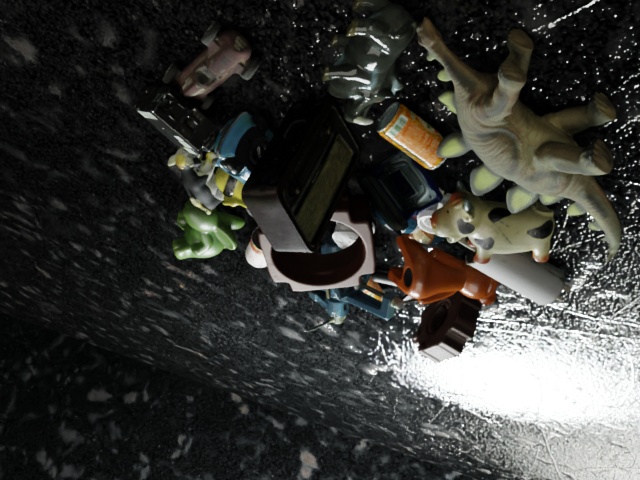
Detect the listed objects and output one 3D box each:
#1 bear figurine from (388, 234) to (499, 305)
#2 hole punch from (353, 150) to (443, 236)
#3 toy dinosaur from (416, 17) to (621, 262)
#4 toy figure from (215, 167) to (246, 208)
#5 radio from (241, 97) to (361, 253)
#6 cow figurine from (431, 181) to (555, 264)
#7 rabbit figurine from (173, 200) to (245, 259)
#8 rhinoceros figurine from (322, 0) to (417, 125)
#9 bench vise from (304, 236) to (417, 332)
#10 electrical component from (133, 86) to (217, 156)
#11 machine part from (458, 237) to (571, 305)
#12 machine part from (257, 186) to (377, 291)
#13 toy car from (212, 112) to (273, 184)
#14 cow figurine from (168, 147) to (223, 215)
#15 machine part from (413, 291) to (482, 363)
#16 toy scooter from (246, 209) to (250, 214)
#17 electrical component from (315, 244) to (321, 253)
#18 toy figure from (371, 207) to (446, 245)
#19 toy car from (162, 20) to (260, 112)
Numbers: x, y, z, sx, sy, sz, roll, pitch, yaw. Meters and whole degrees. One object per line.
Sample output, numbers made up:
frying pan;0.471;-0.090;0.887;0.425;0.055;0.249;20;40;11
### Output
bear figurine;0.252;0.059;1.052;0.196;0.132;0.120;-2;118;-18
hole punch;0.128;-0.082;0.890;0.142;0.092;0.116;50;175;-6
toy dinosaur;0.291;-0.120;0.726;0.471;0.105;0.198;39;155;-12
toy figure;-0.114;-0.101;1.032;0.180;0.082;0.089;22;125;14
radio;-0.023;-0.104;0.821;0.073;0.229;0.131;-1;139;32
cow figurine;0.277;-0.028;0.865;0.195;0.085;0.127;0;128;2
rabbit figurine;-0.258;-0.024;1.208;0.159;0.121;0.170;15;153;-1
rhinoceros figurine;0.064;-0.234;0.717;0.112;0.073;0.190;14;150;-9
bench vise;0.074;0.111;1.145;0.241;0.129;0.223;24;117;38
electrical component;-0.243;-0.203;0.928;0.134;0.058;0.115;41;171;-37
machine part;0.355;0.050;0.978;0.243;0.079;0.079;28;150;-13
machine part;-0.002;-0.003;0.984;0.201;0.087;0.201;-6;136;7
toy car;-0.126;-0.154;0.948;0.103;0.109;0.161;25;172;44
cow figurine;-0.243;-0.130;1.049;0.068;0.098;0.167;9;147;33
machine part;0.271;0.174;1.149;0.056;0.179;0.179;31;149;-10
toy scooter;-0.062;-0.030;1.123;0.135;0.075;0.183;-4;137;35
electrical component;-0.029;0.062;1.249;0.048;0.075;0.119;15;146;12
toy figure;0.169;-0.031;0.991;0.154;0.057;0.064;28;-171;-14
toy car;-0.177;-0.261;0.840;0.089;0.053;0.202;37;146;-30
